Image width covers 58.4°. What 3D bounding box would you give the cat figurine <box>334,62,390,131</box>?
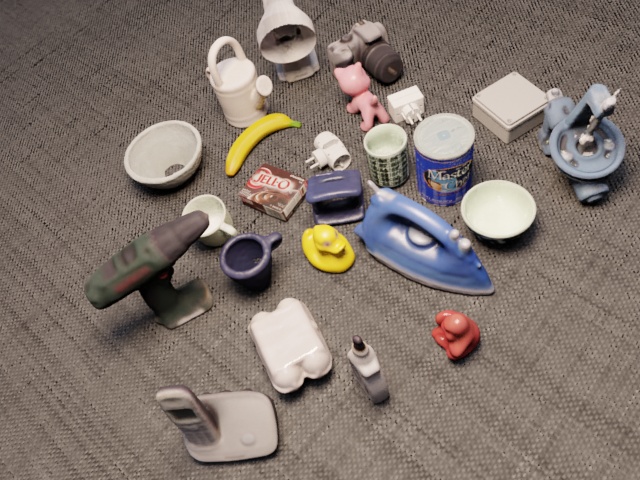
[{"bbox_3d":[0.084,-0.306,1.175,0.067,0.118,0.127,-30,57,-7],"label":"cat figurine"}]

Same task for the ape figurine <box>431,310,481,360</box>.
[{"bbox_3d":[0.208,0.139,0.878,0.076,0.092,0.078,0,58,13],"label":"ape figurine"}]

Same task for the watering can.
[{"bbox_3d":[-0.173,-0.338,1.205,0.172,0.194,0.101,5,59,16],"label":"watering can"}]

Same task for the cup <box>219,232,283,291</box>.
[{"bbox_3d":[-0.110,0.040,1.009,0.118,0.095,0.091,-35,57,-10],"label":"cup"}]

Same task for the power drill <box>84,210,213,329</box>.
[{"bbox_3d":[-0.260,0.060,0.960,0.230,0.209,0.075,-29,56,-7],"label":"power drill"}]

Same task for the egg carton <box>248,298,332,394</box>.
[{"bbox_3d":[-0.048,0.169,0.929,0.107,0.069,0.150,-28,56,-6],"label":"egg carton"}]

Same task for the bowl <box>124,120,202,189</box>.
[{"bbox_3d":[-0.316,-0.166,1.198,0.167,0.075,0.167,-6,57,9],"label":"bowl"}]

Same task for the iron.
[{"bbox_3d":[0.178,-0.008,0.950,0.257,0.142,0.119,31,69,27],"label":"iron"}]

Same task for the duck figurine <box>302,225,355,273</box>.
[{"bbox_3d":[0.009,0.004,1.012,0.104,0.086,0.077,31,69,28],"label":"duck figurine"}]

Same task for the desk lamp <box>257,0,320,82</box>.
[{"bbox_3d":[-0.073,-0.448,1.242,0.118,0.214,0.203,-15,56,3],"label":"desk lamp"}]

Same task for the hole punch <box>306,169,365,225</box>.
[{"bbox_3d":[0.026,-0.092,1.066,0.108,0.091,0.101,-9,56,7],"label":"hole punch"}]

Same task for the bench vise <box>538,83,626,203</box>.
[{"bbox_3d":[0.427,-0.193,0.967,0.121,0.220,0.207,-30,56,-7],"label":"bench vise"}]

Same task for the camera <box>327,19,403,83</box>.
[{"bbox_3d":[0.105,-0.401,1.242,0.143,0.101,0.136,-31,57,-8],"label":"camera"}]

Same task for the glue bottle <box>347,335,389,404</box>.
[{"bbox_3d":[0.066,0.179,0.835,0.037,0.173,0.078,-30,56,-7],"label":"glue bottle"}]

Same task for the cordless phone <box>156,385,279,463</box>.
[{"bbox_3d":[-0.145,0.253,0.825,0.147,0.185,0.094,-10,56,6],"label":"cordless phone"}]
